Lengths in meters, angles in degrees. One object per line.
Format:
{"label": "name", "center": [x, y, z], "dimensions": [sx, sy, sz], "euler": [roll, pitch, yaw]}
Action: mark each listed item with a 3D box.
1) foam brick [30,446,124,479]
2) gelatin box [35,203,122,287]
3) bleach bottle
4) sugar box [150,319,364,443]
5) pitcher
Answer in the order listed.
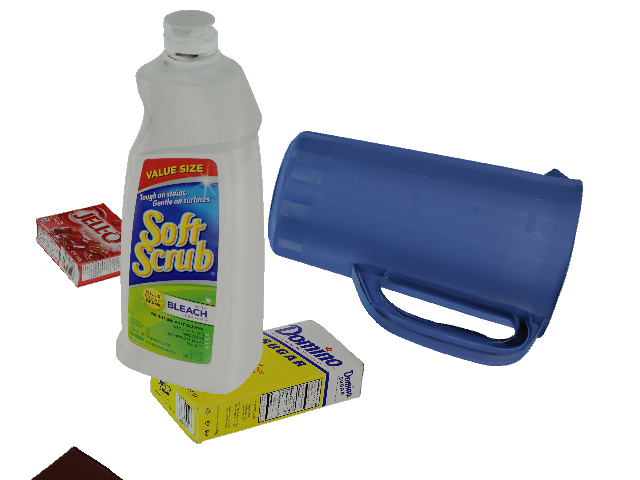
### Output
{"label": "foam brick", "center": [-0.094, 0.137, 0.451], "dimensions": [0.078, 0.051, 0.052], "euler": [24, 45, 32]}
{"label": "gelatin box", "center": [-0.216, 0.002, 1.004], "dimensions": [0.073, 0.030, 0.089], "euler": [-16, 39, -35]}
{"label": "bleach bottle", "center": [-0.085, -0.023, 0.674], "dimensions": [0.103, 0.251, 0.068], "euler": [15, 36, 19]}
{"label": "sugar box", "center": [-0.057, 0.125, 0.983], "dimensions": [0.175, 0.048, 0.093], "euler": [-14, 32, -31]}
{"label": "pitcher", "center": [0.082, -0.003, 0.873], "dimensions": [0.243, 0.145, 0.149], "euler": [14, 16, 7]}
